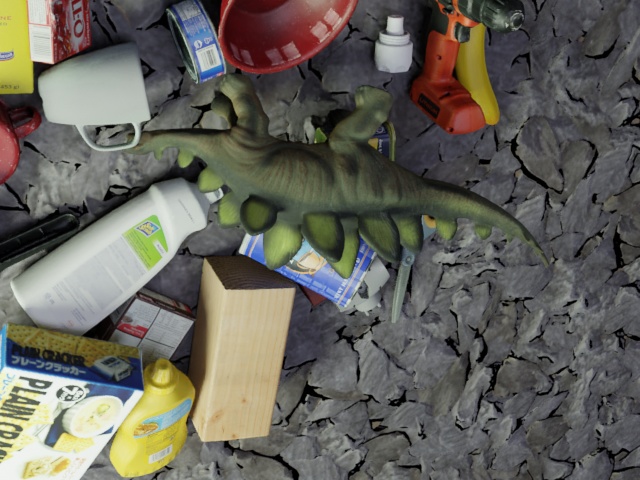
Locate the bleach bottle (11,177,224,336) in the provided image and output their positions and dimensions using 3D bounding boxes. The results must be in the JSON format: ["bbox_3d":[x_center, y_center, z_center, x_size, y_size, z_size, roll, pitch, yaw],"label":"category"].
[{"bbox_3d":[-0.215,0.014,1.200,0.250,0.068,0.102,-35,127,-7],"label":"bleach bottle"}]

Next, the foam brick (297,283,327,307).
[{"bbox_3d":[0.005,0.032,1.313,0.078,0.053,0.051,-33,124,-4],"label":"foam brick"}]

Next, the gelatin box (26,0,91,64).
[{"bbox_3d":[-0.257,-0.226,1.052,0.030,0.073,0.089,12,117,16],"label":"gelatin box"}]

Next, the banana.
[{"bbox_3d":[0.190,-0.225,1.276,0.069,0.037,0.198,-12,119,-19],"label":"banana"}]

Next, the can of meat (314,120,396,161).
[{"bbox_3d":[0.041,-0.090,1.265,0.083,0.057,0.102,-10,118,-17],"label":"can of meat"}]

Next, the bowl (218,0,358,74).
[{"bbox_3d":[-0.040,-0.247,1.085,0.162,0.055,0.162,-23,151,-14],"label":"bowl"}]

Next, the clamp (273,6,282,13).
[{"bbox_3d":[-0.054,-0.291,1.133,0.120,0.039,0.171,-27,116,-2],"label":"clamp"}]

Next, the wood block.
[{"bbox_3d":[-0.100,0.131,1.292,0.090,0.091,0.206,-1,115,-25],"label":"wood block"}]

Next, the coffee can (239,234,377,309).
[{"bbox_3d":[-0.008,0.002,1.227,0.140,0.102,0.103,28,103,0],"label":"coffee can"}]

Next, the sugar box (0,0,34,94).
[{"bbox_3d":[-0.327,-0.231,1.034,0.093,0.048,0.176,-5,118,-23],"label":"sugar box"}]

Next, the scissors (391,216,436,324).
[{"bbox_3d":[0.130,0.011,1.381,0.096,0.016,0.202,-16,120,-17],"label":"scissors"}]

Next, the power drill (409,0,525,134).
[{"bbox_3d":[0.159,-0.216,1.190,0.057,0.185,0.188,-12,128,-21],"label":"power drill"}]

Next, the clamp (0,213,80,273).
[{"bbox_3d":[-0.369,0.024,1.116,0.210,0.036,0.164,-38,159,5],"label":"clamp"}]

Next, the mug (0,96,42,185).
[{"bbox_3d":[-0.336,-0.104,1.072,0.117,0.082,0.093,-21,122,-13],"label":"mug"}]

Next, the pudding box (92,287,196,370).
[{"bbox_3d":[-0.214,0.116,1.265,0.089,0.039,0.113,26,105,-35],"label":"pudding box"}]

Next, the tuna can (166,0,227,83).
[{"bbox_3d":[-0.129,-0.208,1.112,0.033,0.086,0.086,-24,122,-10],"label":"tuna can"}]

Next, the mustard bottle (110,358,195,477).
[{"bbox_3d":[-0.195,0.202,1.261,0.096,0.058,0.192,-22,148,-32],"label":"mustard bottle"}]
